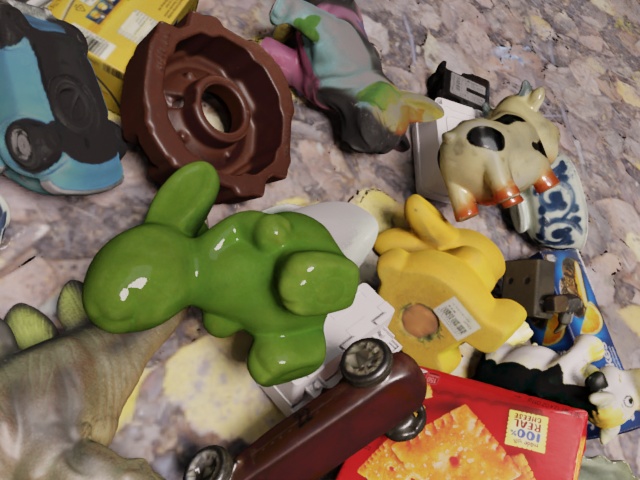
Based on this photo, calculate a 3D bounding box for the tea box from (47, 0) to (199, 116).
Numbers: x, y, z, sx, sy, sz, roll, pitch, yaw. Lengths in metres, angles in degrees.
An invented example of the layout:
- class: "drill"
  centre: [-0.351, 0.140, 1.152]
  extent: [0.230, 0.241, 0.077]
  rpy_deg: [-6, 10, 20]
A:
- class: "tea box"
  centre: [-0.198, -0.220, 0.542]
  extent: [0.098, 0.068, 0.169]
  rpy_deg: [29, 57, -11]

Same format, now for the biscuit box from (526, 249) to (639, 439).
- class: "biscuit box"
  centre: [0.279, 0.112, 0.595]
  extent: [0.059, 0.063, 0.202]
  rpy_deg: [-3, 67, -25]

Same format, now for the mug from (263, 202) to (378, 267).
- class: "mug"
  centre: [-0.001, -0.002, 0.523]
  extent: [0.110, 0.080, 0.107]
  rpy_deg: [30, 32, 30]

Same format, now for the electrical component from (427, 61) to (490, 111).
- class: "electrical component"
  centre: [0.197, -0.176, 0.711]
  extent: [0.119, 0.047, 0.075]
  rpy_deg: [23, 59, -11]

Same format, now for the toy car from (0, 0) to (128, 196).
- class: "toy car"
  centre: [-0.239, -0.105, 0.439]
  extent: [0.109, 0.103, 0.161]
  rpy_deg: [-41, 114, -70]

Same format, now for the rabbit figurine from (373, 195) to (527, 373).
- class: "rabbit figurine"
  centre: [0.127, 0.038, 0.553]
  extent: [0.162, 0.121, 0.173]
  rpy_deg: [45, 42, 13]

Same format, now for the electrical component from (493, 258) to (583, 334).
- class: "electrical component"
  centre: [0.228, 0.061, 0.580]
  extent: [0.045, 0.102, 0.078]
  rpy_deg: [13, 74, -22]

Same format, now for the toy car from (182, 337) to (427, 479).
- class: "toy car"
  centre: [-0.010, 0.150, 0.403]
  extent: [0.202, 0.089, 0.053]
  rpy_deg: [-34, 37, -1]

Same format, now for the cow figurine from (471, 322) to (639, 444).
- class: "cow figurine"
  centre: [0.226, 0.137, 0.503]
  extent: [0.098, 0.167, 0.068]
  rpy_deg: [-35, 113, -28]

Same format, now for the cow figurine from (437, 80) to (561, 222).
- class: "cow figurine"
  centre: [0.196, -0.100, 0.577]
  extent: [0.195, 0.085, 0.127]
  rpy_deg: [-17, 84, -42]

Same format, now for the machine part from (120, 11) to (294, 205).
- class: "machine part"
  centre: [-0.101, -0.119, 0.508]
  extent: [0.179, 0.056, 0.179]
  rpy_deg: [14, 70, -44]

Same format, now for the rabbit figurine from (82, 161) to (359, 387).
- class: "rabbit figurine"
  centre: [-0.079, 0.015, 0.388]
  extent: [0.170, 0.121, 0.159]
  rpy_deg: [2, 47, -26]

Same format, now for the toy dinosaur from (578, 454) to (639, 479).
- class: "toy dinosaur"
  centre: [0.152, 0.307, 0.417]
  extent: [0.405, 0.131, 0.192]
  rpy_deg: [-27, 66, -28]

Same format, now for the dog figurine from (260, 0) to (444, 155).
- class: "dog figurine"
  centre: [0.042, -0.198, 0.621]
  extent: [0.219, 0.108, 0.191]
  rpy_deg: [34, 54, -11]

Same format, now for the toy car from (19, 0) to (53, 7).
- class: "toy car"
  centre: [-0.297, -0.226, 0.510]
  extent: [0.073, 0.056, 0.202]
  rpy_deg: [30, 56, -1]

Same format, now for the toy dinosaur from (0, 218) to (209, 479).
- class: "toy dinosaur"
  centre: [-0.195, 0.126, 0.354]
  extent: [0.198, 0.105, 0.471]
  rpy_deg: [41, 45, 4]
